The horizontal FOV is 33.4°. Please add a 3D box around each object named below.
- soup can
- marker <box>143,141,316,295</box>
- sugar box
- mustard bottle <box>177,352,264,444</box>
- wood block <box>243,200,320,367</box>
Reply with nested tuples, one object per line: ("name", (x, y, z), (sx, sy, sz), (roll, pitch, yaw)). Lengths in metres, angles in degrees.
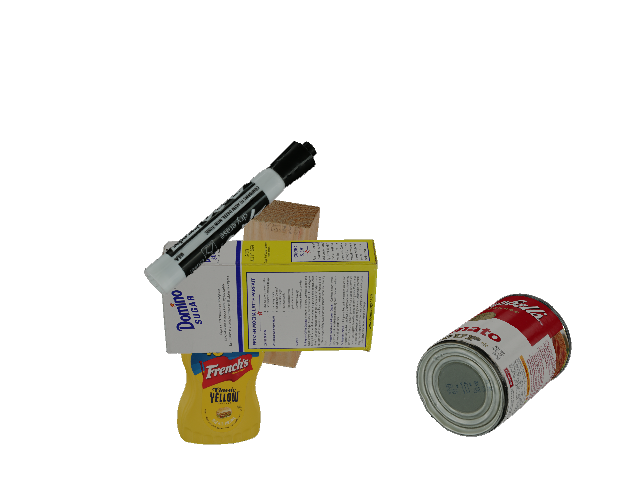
("soup can", (0.118, 0.083, 0.723), (0.069, 0.068, 0.102), (0, 15, 37))
("marker", (-0.048, -0.015, 0.600), (0.121, 0.020, 0.020), (-42, 15, -17))
("sugar box", (-0.043, 0.047, 0.895), (0.176, 0.093, 0.048), (1, 31, 0))
("mustard bottle", (-0.113, 0.139, 1.231), (0.096, 0.192, 0.058), (0, 18, -15))
("wood block", (-0.060, 0.057, 1.464), (0.090, 0.206, 0.090), (9, 22, 6))
